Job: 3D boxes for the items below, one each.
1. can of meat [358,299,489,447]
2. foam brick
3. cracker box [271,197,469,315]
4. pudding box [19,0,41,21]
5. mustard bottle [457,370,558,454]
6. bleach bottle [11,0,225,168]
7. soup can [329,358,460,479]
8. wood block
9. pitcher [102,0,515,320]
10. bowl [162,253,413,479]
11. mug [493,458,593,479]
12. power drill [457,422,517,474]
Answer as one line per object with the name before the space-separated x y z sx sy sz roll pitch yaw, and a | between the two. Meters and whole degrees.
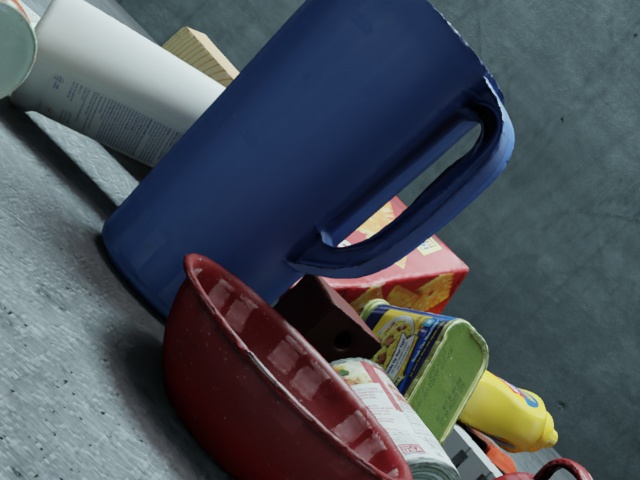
can of meat | 0.056 0.095 0.734 0.084 0.102 0.057 7 -33 50
foam brick | -0.009 0.070 0.697 0.053 0.078 0.051 43 4 -31
cracker box | -0.006 0.001 0.862 0.213 0.072 0.164 -4 42 -48
pudding box | -0.232 -0.154 0.937 0.113 0.039 0.090 39 9 -46
mustard bottle | 0.142 0.141 0.933 0.191 0.058 0.096 32 -4 -30
bleach bottle | -0.089 -0.075 0.757 0.250 0.068 0.103 29 -25 -10
soup can | 0.032 0.125 0.628 0.068 0.068 0.102 43 5 -36
wood block | -0.121 -0.138 1.019 0.091 0.090 0.206 49 5 -8
pitcher | -0.009 -0.045 0.651 0.145 0.243 0.149 45 5 -12
bowl | -0.028 0.082 0.539 0.162 0.055 0.162 45 4 -4
mug | 0.158 0.211 0.768 0.093 0.117 0.082 18 12 -28
power drill | 0.143 0.216 0.935 0.184 0.057 0.188 36 10 -33
